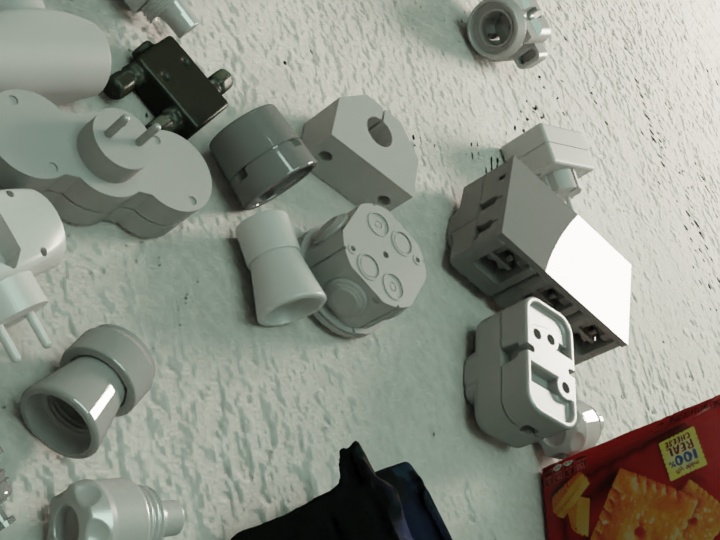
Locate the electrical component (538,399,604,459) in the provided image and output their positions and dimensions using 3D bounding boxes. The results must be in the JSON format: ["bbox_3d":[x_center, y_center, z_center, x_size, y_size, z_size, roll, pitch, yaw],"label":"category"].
[{"bbox_3d":[0.162,0.118,0.811,0.062,0.043,0.043,0,67,-49],"label":"electrical component"}]

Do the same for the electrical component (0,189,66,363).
[{"bbox_3d":[-0.177,0.007,0.517,0.077,0.043,0.079,-29,89,-51],"label":"electrical component"}]

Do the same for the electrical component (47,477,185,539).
[{"bbox_3d":[-0.113,0.121,0.513,0.062,0.043,0.043,7,61,-47],"label":"electrical component"}]

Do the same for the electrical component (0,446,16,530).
[{"bbox_3d":[-0.177,0.080,0.472,0.078,0.040,0.040,58,39,-1],"label":"electrical component"}]

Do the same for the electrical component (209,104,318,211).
[{"bbox_3d":[-0.063,-0.072,0.683,0.047,0.055,0.055,57,39,2],"label":"electrical component"}]

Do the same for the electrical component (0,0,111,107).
[{"bbox_3d":[-0.188,-0.131,0.592,0.077,0.044,0.079,-15,77,-50],"label":"electrical component"}]

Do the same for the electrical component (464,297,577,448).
[{"bbox_3d":[0.115,0.075,0.775,0.054,0.059,0.095,31,47,-31],"label":"electrical component"}]

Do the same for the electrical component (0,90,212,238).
[{"bbox_3d":[-0.137,-0.062,0.580,0.138,0.074,0.052,12,58,-43],"label":"electrical component"}]

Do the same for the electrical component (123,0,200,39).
[{"bbox_3d":[-0.129,-0.178,0.687,0.062,0.043,0.043,51,39,-12],"label":"electrical component"}]

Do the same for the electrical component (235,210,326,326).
[{"bbox_3d":[-0.052,-0.004,0.662,0.044,0.044,0.065,1,61,-47],"label":"electrical component"}]

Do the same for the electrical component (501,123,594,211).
[{"bbox_3d":[0.171,-0.081,0.945,0.066,0.047,0.076,3,64,-46],"label":"electrical component"}]

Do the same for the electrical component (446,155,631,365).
[{"bbox_3d":[0.143,-0.003,0.854,0.150,0.062,0.089,39,43,-24],"label":"electrical component"}]

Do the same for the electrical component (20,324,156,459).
[{"bbox_3d":[-0.133,0.059,0.530,0.045,0.045,0.055,50,39,-12],"label":"electrical component"}]

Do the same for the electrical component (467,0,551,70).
[{"bbox_3d":[0.134,-0.223,0.988,0.057,0.058,0.078,-19,81,-54],"label":"electrical component"}]

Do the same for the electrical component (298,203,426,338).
[{"bbox_3d":[0.000,0.000,0.705,0.080,0.051,0.080,26,49,-35],"label":"electrical component"}]
